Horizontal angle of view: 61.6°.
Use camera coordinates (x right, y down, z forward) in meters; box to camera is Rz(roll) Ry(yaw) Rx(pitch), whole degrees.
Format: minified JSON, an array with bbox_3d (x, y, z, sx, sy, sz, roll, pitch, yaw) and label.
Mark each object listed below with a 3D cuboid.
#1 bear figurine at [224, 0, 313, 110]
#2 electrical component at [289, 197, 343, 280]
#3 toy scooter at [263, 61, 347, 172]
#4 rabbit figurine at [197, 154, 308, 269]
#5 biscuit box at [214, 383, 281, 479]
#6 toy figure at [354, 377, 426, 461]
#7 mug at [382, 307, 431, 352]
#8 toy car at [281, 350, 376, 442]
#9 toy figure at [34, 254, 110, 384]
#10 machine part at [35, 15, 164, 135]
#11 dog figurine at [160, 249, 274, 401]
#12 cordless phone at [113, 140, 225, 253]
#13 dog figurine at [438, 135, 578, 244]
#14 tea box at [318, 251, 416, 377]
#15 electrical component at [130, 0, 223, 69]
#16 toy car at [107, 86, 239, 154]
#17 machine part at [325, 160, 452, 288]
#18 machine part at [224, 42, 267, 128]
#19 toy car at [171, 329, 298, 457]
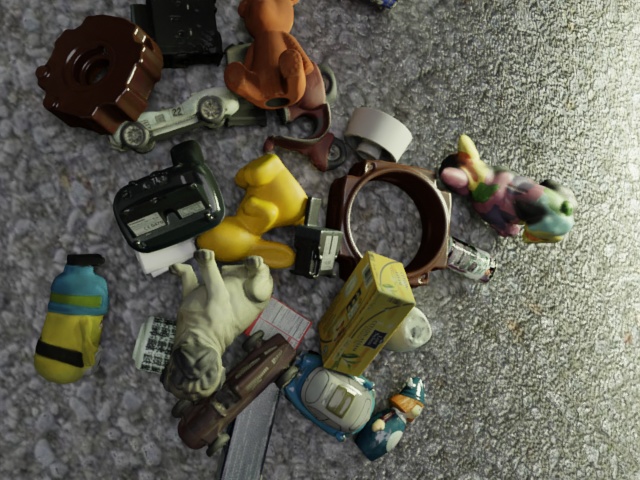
[{"bbox_3d":[-0.077,-0.303,0.804,0.120,0.132,0.195,-6,84,10],"label":"bear figurine"},{"bbox_3d":[-0.002,-0.002,0.812,0.048,0.074,0.119,13,92,29],"label":"electrical component"},{"bbox_3d":[-0.034,-0.198,0.879,0.135,0.075,0.183,-10,92,-14],"label":"toy scooter"},{"bbox_3d":[-0.104,-0.026,0.826,0.173,0.122,0.162,-41,113,-18],"label":"rabbit figurine"},{"bbox_3d":[-0.110,0.300,0.816,0.063,0.059,0.202,16,81,-13],"label":"biscuit box"},{"bbox_3d":[0.124,0.294,0.889,0.154,0.064,0.058,-43,81,-12],"label":"toy figure"},{"bbox_3d":[0.133,0.133,0.880,0.081,0.107,0.109,-19,93,-19],"label":"mug"},{"bbox_3d":[0.024,0.243,0.841,0.161,0.103,0.109,37,75,-13],"label":"toy car"},{"bbox_3d":[-0.345,0.108,0.753,0.089,0.082,0.180,3,89,-5],"label":"toy figure"},{"bbox_3d":[-0.313,-0.237,0.764,0.179,0.056,0.179,-5,72,14],"label":"machine part"},{"bbox_3d":[-0.132,0.125,0.748,0.172,0.121,0.190,7,68,-29],"label":"dog figurine"},{"bbox_3d":[-0.225,-0.080,0.780,0.147,0.184,0.088,-22,135,-2],"label":"cordless phone"},{"bbox_3d":[0.309,-0.089,0.923,0.219,0.192,0.108,31,83,-28],"label":"dog figurine"},{"bbox_3d":[0.066,0.114,0.820,0.068,0.098,0.169,19,123,-18],"label":"tea box"},{"bbox_3d":[-0.225,-0.331,0.841,0.134,0.058,0.115,-8,85,-18],"label":"electrical component"},{"bbox_3d":[-0.219,-0.178,0.806,0.202,0.073,0.056,-20,96,-6],"label":"toy car"},{"bbox_3d":[0.114,-0.025,0.901,0.201,0.087,0.201,8,82,-18],"label":"machine part"},{"bbox_3d":[-0.127,-0.252,0.873,0.084,0.039,0.138,-4,88,-12],"label":"machine part"},{"bbox_3d":[-0.120,0.216,0.767,0.202,0.053,0.089,-42,76,-4],"label":"toy car"}]
